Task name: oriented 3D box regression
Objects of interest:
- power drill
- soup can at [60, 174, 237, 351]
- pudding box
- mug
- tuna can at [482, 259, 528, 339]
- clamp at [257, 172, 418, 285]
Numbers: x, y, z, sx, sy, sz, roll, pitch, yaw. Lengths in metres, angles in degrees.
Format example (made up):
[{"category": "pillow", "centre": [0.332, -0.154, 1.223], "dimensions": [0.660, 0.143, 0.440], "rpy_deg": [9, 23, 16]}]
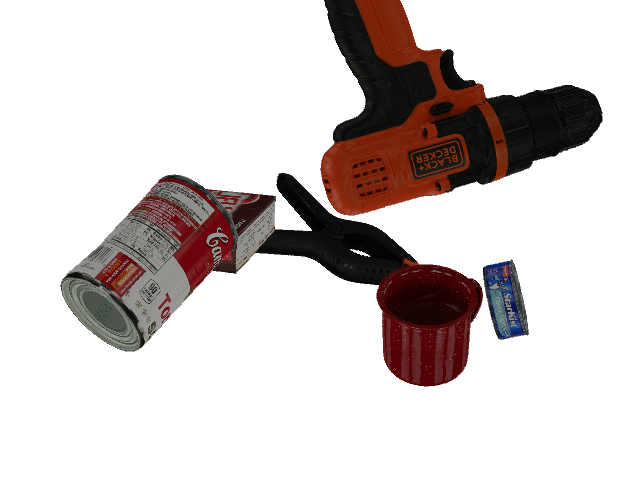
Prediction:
[{"category": "power drill", "centre": [0.073, -0.123, 0.657], "dimensions": [0.184, 0.187, 0.057], "rpy_deg": [-17, 8, -10]}, {"category": "soup can", "centre": [-0.111, 0.014, 0.697], "dimensions": [0.069, 0.068, 0.102], "rpy_deg": [0, 40, 46]}, {"category": "pudding box", "centre": [-0.095, -0.011, 0.901], "dimensions": [0.090, 0.039, 0.113], "rpy_deg": [5, 22, 13]}, {"category": "mug", "centre": [0.109, 0.077, 1.010], "dimensions": [0.117, 0.081, 0.093], "rpy_deg": [-29, 44, -31]}, {"category": "tuna can", "centre": [0.206, 0.066, 1.189], "dimensions": [0.034, 0.086, 0.086], "rpy_deg": [-13, -3, 13]}, {"category": "clamp", "centre": [0.004, 0.003, 1.178], "dimensions": [0.210, 0.036, 0.164], "rpy_deg": [27, 36, 16]}]
